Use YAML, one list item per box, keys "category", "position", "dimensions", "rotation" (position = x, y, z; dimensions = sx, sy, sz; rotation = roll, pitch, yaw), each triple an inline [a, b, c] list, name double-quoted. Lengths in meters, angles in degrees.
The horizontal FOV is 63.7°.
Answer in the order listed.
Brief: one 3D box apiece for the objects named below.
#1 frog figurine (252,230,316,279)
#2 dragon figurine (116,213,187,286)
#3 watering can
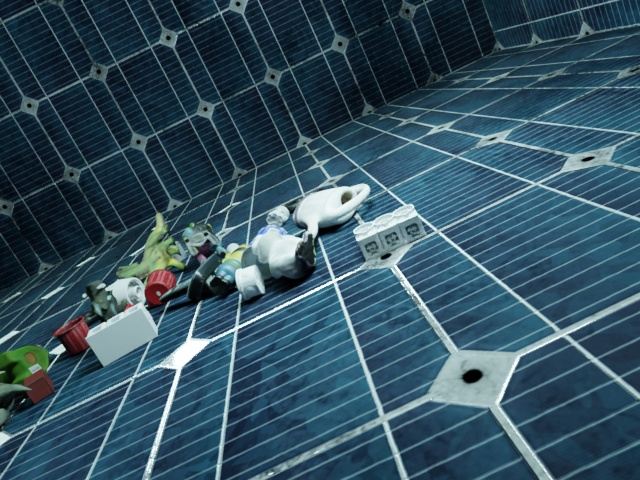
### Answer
- category: "frog figurine"
  position: [-0.095, 0.038, 1.277]
  dimensions: [0.159, 0.120, 0.141]
  rotation: [-9, 41, 24]
- category: "dragon figurine"
  position: [-0.628, 0.061, 1.861]
  dimensions: [0.244, 0.119, 0.417]
  rotation: [-30, 41, -12]
- category: "watering can"
  position: [0.005, -0.076, 1.507]
  dimensions: [0.223, 0.103, 0.353]
  rotation: [-9, 23, 46]
